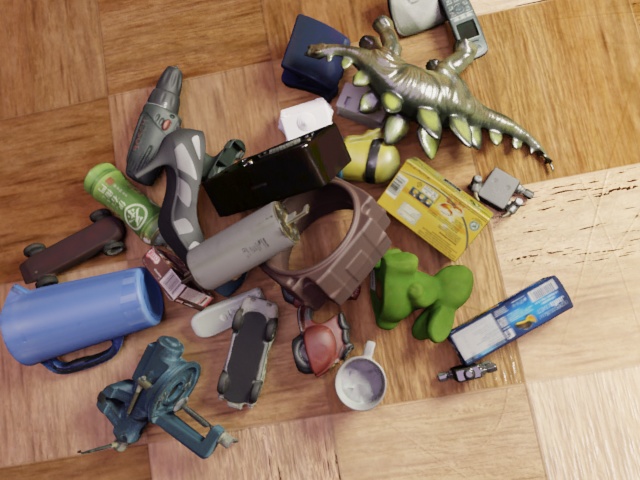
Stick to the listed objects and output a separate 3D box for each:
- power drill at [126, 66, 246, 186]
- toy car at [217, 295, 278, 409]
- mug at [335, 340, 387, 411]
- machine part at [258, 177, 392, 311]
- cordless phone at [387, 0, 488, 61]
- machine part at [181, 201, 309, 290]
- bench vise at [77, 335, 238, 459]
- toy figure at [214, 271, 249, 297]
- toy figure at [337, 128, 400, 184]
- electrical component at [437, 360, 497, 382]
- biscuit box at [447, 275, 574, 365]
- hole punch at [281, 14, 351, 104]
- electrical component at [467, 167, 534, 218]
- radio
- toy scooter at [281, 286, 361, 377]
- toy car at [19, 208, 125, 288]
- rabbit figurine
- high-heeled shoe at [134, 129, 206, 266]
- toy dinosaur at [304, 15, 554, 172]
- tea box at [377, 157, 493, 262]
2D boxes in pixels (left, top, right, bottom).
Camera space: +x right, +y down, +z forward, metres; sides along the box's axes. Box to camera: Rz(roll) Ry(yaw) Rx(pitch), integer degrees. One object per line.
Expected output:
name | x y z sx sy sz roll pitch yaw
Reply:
power drill | -0.246 -0.190 0.993 0.207 0.086 0.232 26 87 5
toy car | -0.123 0.195 0.923 0.074 0.056 0.201 15 99 2
mug | 0.069 0.220 0.884 0.081 0.107 0.109 8 78 6
machine part | -0.002 -0.003 0.884 0.201 0.087 0.202 -50 42 -6
cordless phone | 0.213 -0.393 0.973 0.147 0.088 0.184 -22 85 3
machine part | -0.121 0.010 0.842 0.243 0.079 0.079 -27 80 15
bench vise | -0.256 0.292 0.903 0.241 0.128 0.223 30 85 17
toy figure | -0.143 0.026 0.959 0.064 0.057 0.154 31 89 31
toy figure | 0.050 -0.140 0.953 0.180 0.082 0.089 -1 78 4
electrical component | 0.242 0.218 0.886 0.094 0.063 0.021 -14 81 5
biscuit box | 0.312 0.133 0.892 0.203 0.062 0.059 -29 79 1
hole punch | -0.009 -0.336 0.986 0.116 0.092 0.142 16 80 5
electrical component | 0.310 -0.082 0.933 0.102 0.045 0.078 39 89 10
radio | -0.069 -0.114 0.885 0.230 0.131 0.073 -12 111 35
toy scooter | 0.013 0.135 0.920 0.135 0.075 0.184 -13 76 6
toy car | -0.457 0.019 0.998 0.202 0.053 0.089 -30 75 -3
rabbit figurine | 0.178 0.090 0.891 0.170 0.121 0.159 -2 85 -9
high-heeled shoe | -0.212 -0.063 0.928 0.145 0.086 0.248 -37 111 -27
toy dinosaur | 0.198 -0.242 0.922 0.471 0.105 0.198 15 73 -6
tea box | 0.195 -0.054 0.915 0.170 0.068 0.098 40 114 9
